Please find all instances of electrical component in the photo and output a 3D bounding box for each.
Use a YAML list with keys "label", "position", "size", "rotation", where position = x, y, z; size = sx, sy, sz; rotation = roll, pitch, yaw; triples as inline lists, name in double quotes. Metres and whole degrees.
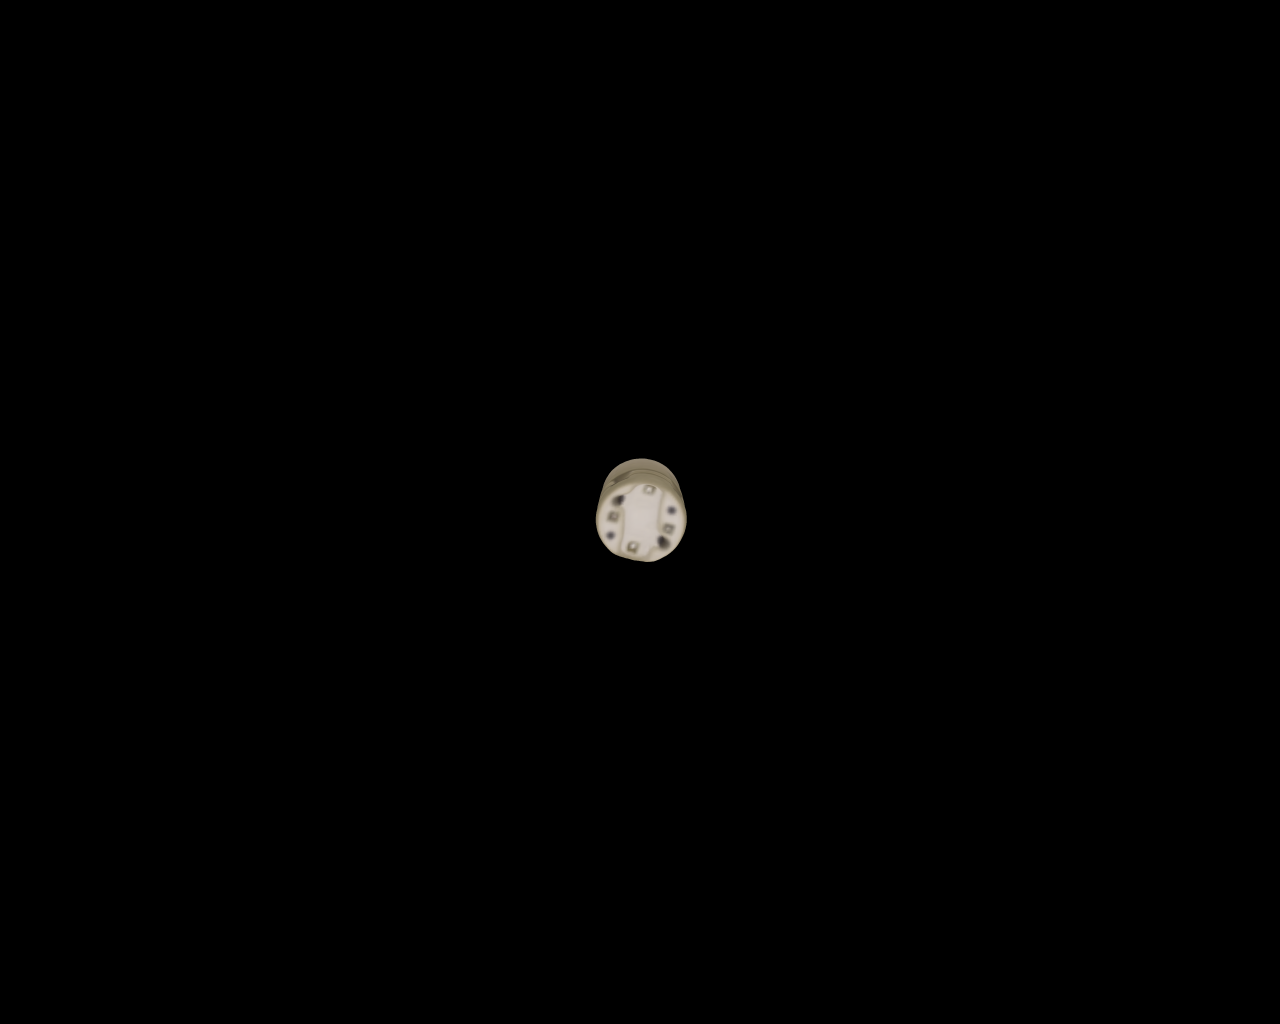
- label: "electrical component"
  position: [0.001, -0.003, 0.650]
  size: [0.055, 0.055, 0.047]
  rotation: [0, 24, 0]
